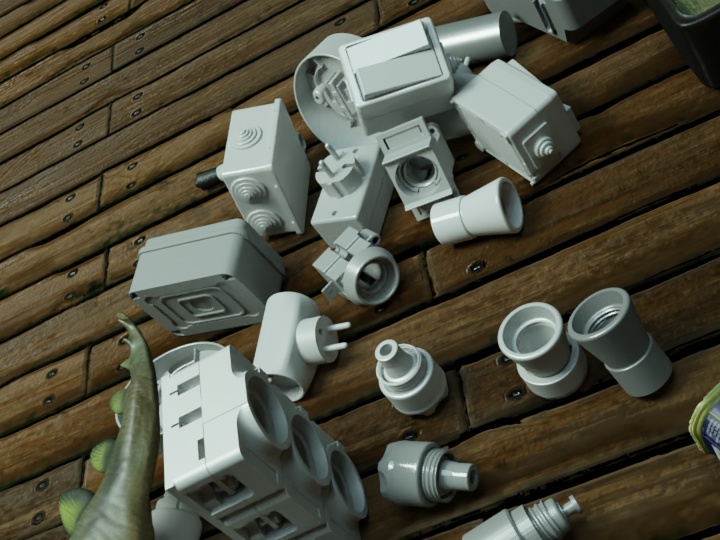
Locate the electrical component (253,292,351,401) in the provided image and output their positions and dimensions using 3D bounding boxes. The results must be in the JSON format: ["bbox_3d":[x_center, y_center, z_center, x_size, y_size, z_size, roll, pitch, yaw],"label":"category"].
[{"bbox_3d":[-0.043,0.057,0.836,0.079,0.043,0.077,-12,48,26],"label":"electrical component"}]

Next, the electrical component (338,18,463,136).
[{"bbox_3d":[0.037,-0.161,0.875,0.096,0.061,0.061,-18,70,3],"label":"electrical component"}]

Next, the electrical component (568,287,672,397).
[{"bbox_3d":[0.167,0.048,0.678,0.044,0.065,0.044,-35,24,18],"label":"electrical component"}]

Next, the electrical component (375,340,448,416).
[{"bbox_3d":[0.032,0.072,0.755,0.043,0.062,0.043,-19,45,21],"label":"electrical component"}]

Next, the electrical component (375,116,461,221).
[{"bbox_3d":[0.051,-0.087,0.877,0.042,0.081,0.063,-19,23,21],"label":"electrical component"}]

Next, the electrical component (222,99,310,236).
[{"bbox_3d":[-0.082,-0.088,0.950,0.048,0.099,0.099,-8,49,13],"label":"electrical component"}]

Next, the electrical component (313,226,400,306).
[{"bbox_3d":[0.000,0.000,0.855,0.066,0.048,0.055,-46,35,-8],"label":"electrical component"}]

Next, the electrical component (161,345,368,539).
[{"bbox_3d":[-0.059,0.128,0.705,0.062,0.150,0.089,-28,43,14],"label":"electrical component"}]

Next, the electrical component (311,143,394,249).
[{"bbox_3d":[-0.012,-0.074,0.904,0.047,0.075,0.083,-6,52,32],"label":"electrical component"}]

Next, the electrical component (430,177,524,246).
[{"bbox_3d":[0.088,-0.042,0.833,0.065,0.044,0.044,-16,47,30],"label":"electrical component"}]

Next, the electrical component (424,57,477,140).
[{"bbox_3d":[0.077,-0.155,0.936,0.077,0.043,0.079,-3,53,33],"label":"electrical component"}]

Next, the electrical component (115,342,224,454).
[{"bbox_3d":[-0.135,0.102,0.846,0.099,0.064,0.099,-19,45,21],"label":"electrical component"}]

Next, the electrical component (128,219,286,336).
[{"bbox_3d":[-0.129,0.007,0.914,0.113,0.078,0.057,-11,52,28],"label":"electrical component"}]

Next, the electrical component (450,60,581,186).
[{"bbox_3d":[0.130,-0.118,0.853,0.061,0.061,0.096,-42,42,-3],"label":"electrical component"}]

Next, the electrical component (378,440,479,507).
[{"bbox_3d":[0.046,0.134,0.706,0.062,0.043,0.043,-3,53,32],"label":"electrical component"}]

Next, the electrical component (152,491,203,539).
[{"bbox_3d":[-0.136,0.185,0.793,0.040,0.040,0.078,-13,48,26],"label":"electrical component"}]

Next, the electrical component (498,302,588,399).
[{"bbox_3d":[0.122,0.054,0.712,0.045,0.055,0.045,-20,45,21],"label":"electrical component"}]

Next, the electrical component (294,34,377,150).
[{"bbox_3d":[-0.011,-0.159,0.965,0.099,0.099,0.064,9,54,40],"label":"electrical component"}]

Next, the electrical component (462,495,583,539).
[{"bbox_3d":[0.098,0.161,0.647,0.078,0.040,0.040,-34,42,5],"label":"electrical component"}]
